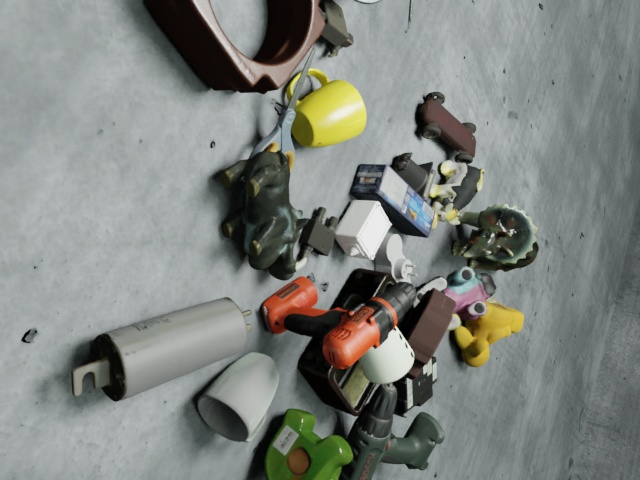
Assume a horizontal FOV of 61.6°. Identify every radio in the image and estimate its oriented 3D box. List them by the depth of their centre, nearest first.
[{"bbox_3d":[0.067,0.167,0.923,0.229,0.073,0.131,-57,133,-27],"label":"radio"}]

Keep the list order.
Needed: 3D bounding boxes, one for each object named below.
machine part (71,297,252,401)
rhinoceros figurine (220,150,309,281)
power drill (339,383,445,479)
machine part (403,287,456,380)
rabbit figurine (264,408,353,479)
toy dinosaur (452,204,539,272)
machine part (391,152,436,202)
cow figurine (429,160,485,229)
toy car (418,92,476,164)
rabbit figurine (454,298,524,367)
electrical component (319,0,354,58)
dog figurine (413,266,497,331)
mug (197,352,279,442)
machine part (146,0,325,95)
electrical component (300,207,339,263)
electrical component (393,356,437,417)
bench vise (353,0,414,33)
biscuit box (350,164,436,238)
[{"bbox_3d":[-0.173,0.123,0.636,0.243,0.079,0.079,-12,105,-47],"label":"machine part"},{"bbox_3d":[-0.070,-0.028,0.729,0.112,0.073,0.190,-32,129,-39],"label":"rhinoceros figurine"},{"bbox_3d":[0.135,0.358,0.974,0.207,0.086,0.232,13,107,-46],"label":"power drill"},{"bbox_3d":[0.183,0.170,0.974,0.179,0.056,0.179,-59,173,-12],"label":"machine part"},{"bbox_3d":[-0.011,0.365,0.839,0.159,0.121,0.170,-62,151,-17],"label":"rabbit figurine"},{"bbox_3d":[0.427,0.014,1.231,0.404,0.192,0.131,19,83,-48],"label":"toy dinosaur"},{"bbox_3d":[0.184,-0.126,1.044,0.138,0.039,0.084,23,87,-50],"label":"machine part"},{"bbox_3d":[0.278,-0.087,1.112,0.167,0.098,0.068,-60,141,-24],"label":"cow figurine"},{"bbox_3d":[0.265,-0.225,1.110,0.202,0.053,0.089,23,68,-45],"label":"toy car"},{"bbox_3d":[0.392,0.232,1.288,0.162,0.122,0.173,-4,118,-56],"label":"rabbit figurine"},{"bbox_3d":[0.006,-0.320,0.803,0.102,0.045,0.078,8,62,-52],"label":"electrical component"},{"bbox_3d":[0.285,0.125,1.151,0.108,0.192,0.219,67,11,9],"label":"dog figurine"},{"bbox_3d":[-0.098,0.215,0.737,0.107,0.081,0.109,-50,126,-44],"label":"mug"},{"bbox_3d":[-0.095,-0.297,0.653,0.201,0.087,0.201,-60,136,-24],"label":"machine part"},{"bbox_3d":[-0.002,-0.003,0.857,0.063,0.021,0.094,36,69,-47],"label":"electrical component"},{"bbox_3d":[0.187,0.278,1.095,0.134,0.058,0.114,-17,111,-47],"label":"electrical component"},{"bbox_3d":[0.099,-0.394,0.762,0.223,0.241,0.128,1,100,-34],"label":"bench vise"},{"bbox_3d":[0.139,-0.068,0.980,0.202,0.063,0.059,33,70,-47],"label":"biscuit box"}]
